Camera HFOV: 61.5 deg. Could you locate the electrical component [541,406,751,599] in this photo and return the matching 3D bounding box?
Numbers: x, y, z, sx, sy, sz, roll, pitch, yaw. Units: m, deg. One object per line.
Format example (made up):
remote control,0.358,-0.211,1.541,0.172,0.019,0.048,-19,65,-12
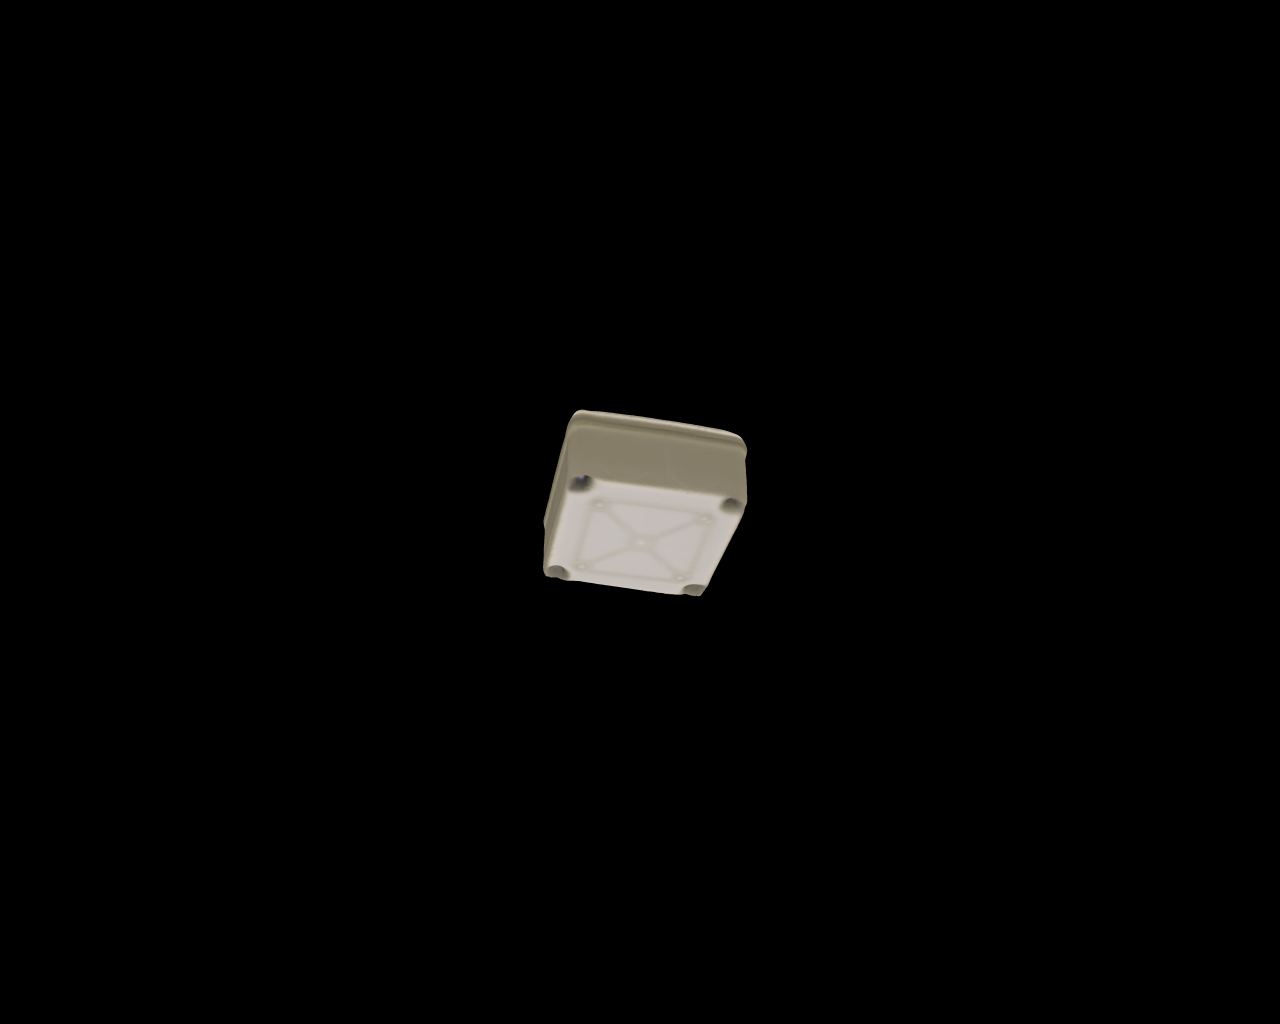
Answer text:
electrical component,0.001,-0.003,0.650,0.109,0.056,0.108,8,-39,-10
